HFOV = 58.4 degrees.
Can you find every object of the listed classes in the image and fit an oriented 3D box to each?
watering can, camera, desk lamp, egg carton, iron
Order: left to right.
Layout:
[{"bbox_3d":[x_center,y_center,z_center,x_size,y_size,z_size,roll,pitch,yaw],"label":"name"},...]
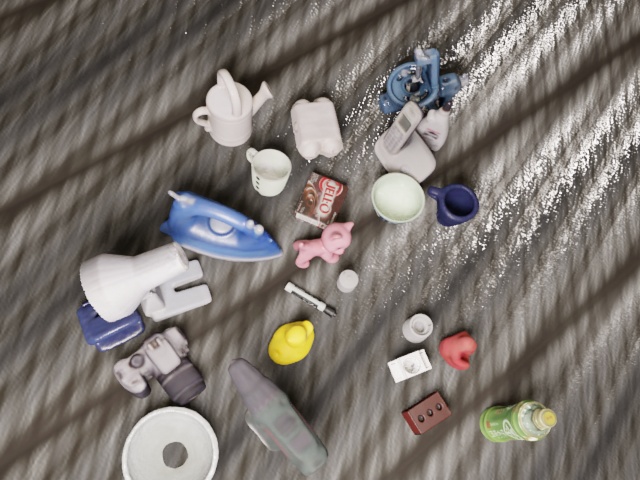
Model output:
[{"bbox_3d":[-0.318,0.077,1.070,0.203,0.213,0.118,-20,73,-15],"label":"desk lamp"},{"bbox_3d":[-0.290,0.250,1.070,0.143,0.101,0.136,-37,79,-19],"label":"camera"},{"bbox_3d":[-0.193,-0.034,1.169,0.258,0.141,0.119,18,68,-2],"label":"iron"},{"bbox_3d":[-0.189,-0.298,1.240,0.101,0.194,0.173,44,70,9],"label":"watering can"},{"bbox_3d":[-0.009,-0.258,1.320,0.107,0.069,0.150,-9,71,-12],"label":"egg carton"}]

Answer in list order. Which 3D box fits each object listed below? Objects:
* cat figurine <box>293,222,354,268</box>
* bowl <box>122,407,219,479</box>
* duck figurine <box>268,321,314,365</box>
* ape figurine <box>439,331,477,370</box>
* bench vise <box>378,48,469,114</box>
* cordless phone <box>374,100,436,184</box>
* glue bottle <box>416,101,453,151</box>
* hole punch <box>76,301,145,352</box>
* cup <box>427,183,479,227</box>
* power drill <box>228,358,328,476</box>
[{"bbox_3d":[0.011,0.004,1.199,0.128,0.117,0.067,-11,72,-12],"label":"cat figurine"},{"bbox_3d":[-0.266,0.391,1.036,0.167,0.074,0.167,3,69,-7],"label":"bowl"},{"bbox_3d":[-0.054,0.198,1.134,0.105,0.086,0.077,-38,79,-19],"label":"duck figurine"},{"bbox_3d":[0.290,0.222,1.174,0.076,0.092,0.078,27,68,2],"label":"ape figurine"},{"bbox_3d":[0.249,-0.383,1.325,0.208,0.219,0.121,-28,76,-17],"label":"bench vise"},{"bbox_3d":[0.203,-0.212,1.273,0.094,0.185,0.147,-33,77,-18],"label":"cordless phone"},{"bbox_3d":[0.267,-0.267,1.310,0.078,0.173,0.037,18,68,-1],"label":"glue bottle"},{"bbox_3d":[-0.405,0.149,1.096,0.109,0.091,0.101,-27,76,-17],"label":"hole punch"},{"bbox_3d":[0.285,-0.074,1.282,0.117,0.095,0.092,26,68,2],"label":"cup"},{"bbox_3d":[-0.083,0.315,1.020,0.076,0.208,0.229,-41,80,-20],"label":"power drill"}]
